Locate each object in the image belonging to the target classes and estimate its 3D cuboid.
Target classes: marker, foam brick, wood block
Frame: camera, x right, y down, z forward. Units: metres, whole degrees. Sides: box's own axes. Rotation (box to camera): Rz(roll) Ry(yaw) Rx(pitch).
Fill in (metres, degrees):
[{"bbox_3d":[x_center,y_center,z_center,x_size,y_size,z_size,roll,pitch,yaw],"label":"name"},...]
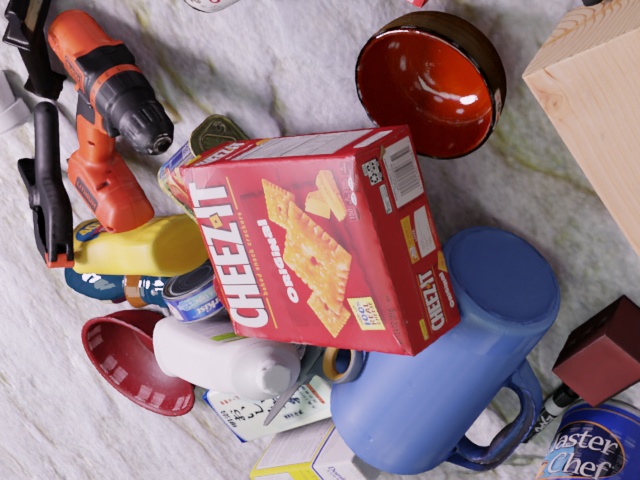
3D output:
[{"bbox_3d":[0.212,0.166,1.010,0.020,0.020,0.121,34,141,5],"label":"marker"},{"bbox_3d":[0.241,0.093,0.889,0.051,0.053,0.078,38,140,-1],"label":"foam brick"},{"bbox_3d":[0.237,-0.062,0.708,0.091,0.090,0.206,-19,115,46],"label":"wood block"}]

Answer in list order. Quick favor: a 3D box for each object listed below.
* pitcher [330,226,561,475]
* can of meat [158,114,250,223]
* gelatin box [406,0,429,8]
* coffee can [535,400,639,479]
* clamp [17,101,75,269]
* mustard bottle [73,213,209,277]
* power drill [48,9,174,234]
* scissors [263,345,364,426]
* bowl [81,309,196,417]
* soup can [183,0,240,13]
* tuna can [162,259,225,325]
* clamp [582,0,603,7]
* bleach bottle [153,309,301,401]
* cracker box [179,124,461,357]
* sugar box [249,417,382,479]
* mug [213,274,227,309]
[{"bbox_3d":[0.117,0.104,0.939,0.149,0.145,0.243,2,144,-22],"label":"pitcher"},{"bbox_3d":[-0.093,-0.055,0.997,0.102,0.057,0.084,46,144,-9],"label":"can of meat"},{"bbox_3d":[0.050,-0.216,0.747,0.089,0.030,0.073,32,143,7],"label":"gelatin box"},{"bbox_3d":[0.242,0.226,0.949,0.103,0.140,0.103,21,138,20],"label":"coffee can"},{"bbox_3d":[-0.285,-0.044,1.108,0.120,0.039,0.171,135,129,-61],"label":"clamp"},{"bbox_3d":[-0.205,0.006,1.110,0.192,0.096,0.058,-2,108,39],"label":"mustard bottle"},{"bbox_3d":[-0.189,-0.095,0.986,0.185,0.057,0.188,52,149,31],"label":"power drill"},{"bbox_3d":[-0.007,0.135,1.006,0.096,0.016,0.202,58,135,46],"label":"scissors"},{"bbox_3d":[-0.203,0.135,1.268,0.162,0.055,0.162,21,139,20],"label":"bowl"},{"bbox_3d":[-0.060,-0.218,0.800,0.102,0.068,0.068,-14,119,45],"label":"soup can"},{"bbox_3d":[-0.118,0.047,1.092,0.086,0.086,0.033,-9,121,42],"label":"tuna can"},{"bbox_3d":[0.153,-0.246,0.633,0.164,0.036,0.210,38,141,-1],"label":"clamp"},{"bbox_3d":[-0.089,0.116,1.048,0.251,0.102,0.068,-170,69,-69],"label":"bleach bottle"},{"bbox_3d":[-0.006,0.001,0.858,0.214,0.072,0.164,0,114,46],"label":"cracker box"},{"bbox_3d":[0.008,0.231,1.171,0.177,0.093,0.048,-18,117,46],"label":"sugar box"},{"bbox_3d":[-0.047,0.023,1.017,0.093,0.081,0.117,29,141,11],"label":"mug"}]
